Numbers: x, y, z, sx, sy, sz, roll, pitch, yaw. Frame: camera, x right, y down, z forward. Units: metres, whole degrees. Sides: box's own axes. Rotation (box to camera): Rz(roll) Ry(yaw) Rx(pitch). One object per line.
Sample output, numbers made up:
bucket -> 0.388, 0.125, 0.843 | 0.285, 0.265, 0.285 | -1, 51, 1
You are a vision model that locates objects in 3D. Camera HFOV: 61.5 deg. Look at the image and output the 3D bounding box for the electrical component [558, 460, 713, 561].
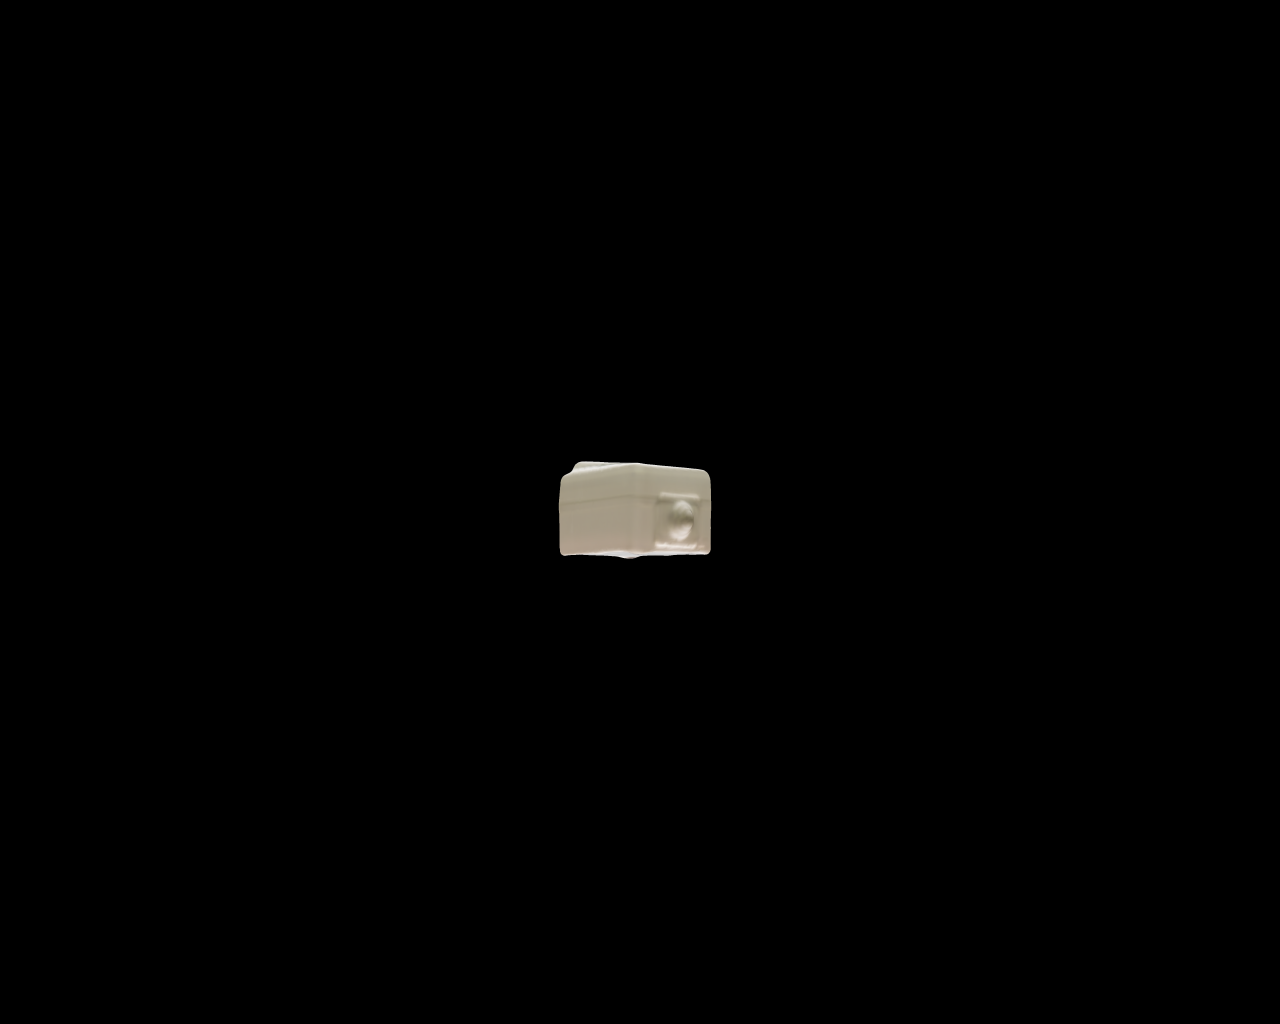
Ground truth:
electrical component -> 0.001, -0.003, 0.650 | 0.062, 0.061, 0.096 | 4, -6, -39
